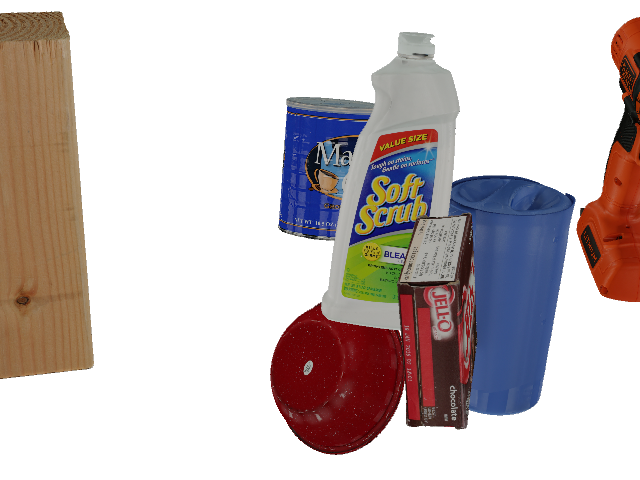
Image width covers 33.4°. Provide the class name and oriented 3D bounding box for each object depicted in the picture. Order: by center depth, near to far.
[{"bbox_3d":[0.070,0.043,0.625,0.039,0.090,0.113,-1,21,10],"label":"pudding box"},{"bbox_3d":[-0.193,-0.028,0.650,0.090,0.206,0.090,-5,23,-15],"label":"wood block"},{"bbox_3d":[0.243,-0.048,0.786,0.057,0.188,0.184,4,36,-1],"label":"power drill"},{"bbox_3d":[0.062,-0.052,0.918,0.102,0.251,0.068,7,16,8],"label":"bleach bottle"},{"bbox_3d":[0.003,0.128,1.053,0.162,0.162,0.055,0,-13,40],"label":"bowl"},{"bbox_3d":[0.183,0.061,1.135,0.149,0.243,0.145,5,20,9],"label":"pitcher"},{"bbox_3d":[0.010,-0.079,1.146,0.103,0.140,0.103,4,12,-1],"label":"coffee can"}]
